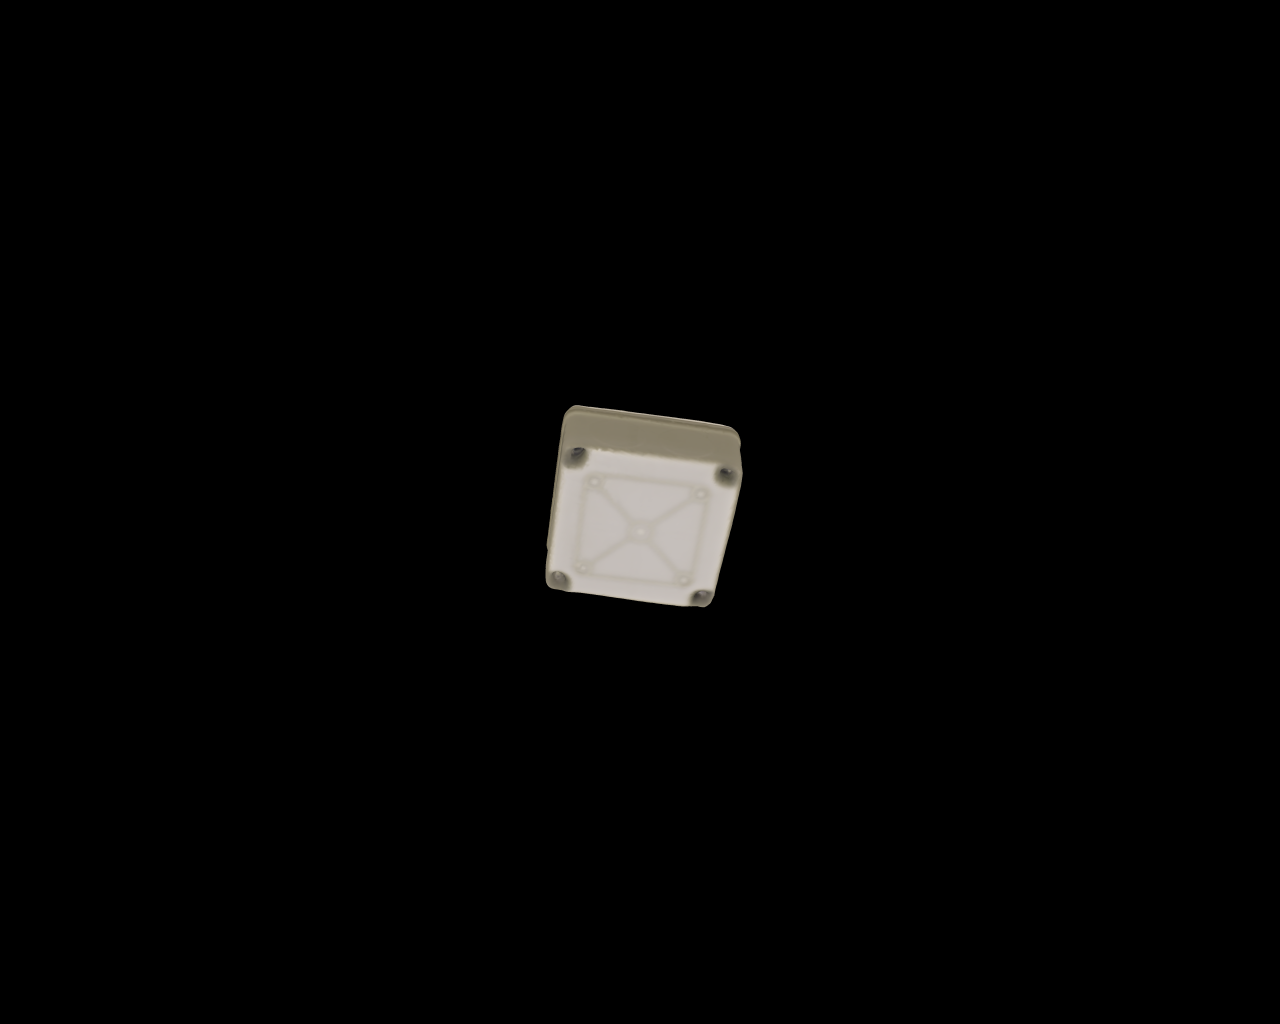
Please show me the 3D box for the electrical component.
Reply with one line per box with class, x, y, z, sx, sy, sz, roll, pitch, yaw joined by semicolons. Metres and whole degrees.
electrical component;0.001;-0.003;0.650;0.109;0.108;0.056;7;32;-5
